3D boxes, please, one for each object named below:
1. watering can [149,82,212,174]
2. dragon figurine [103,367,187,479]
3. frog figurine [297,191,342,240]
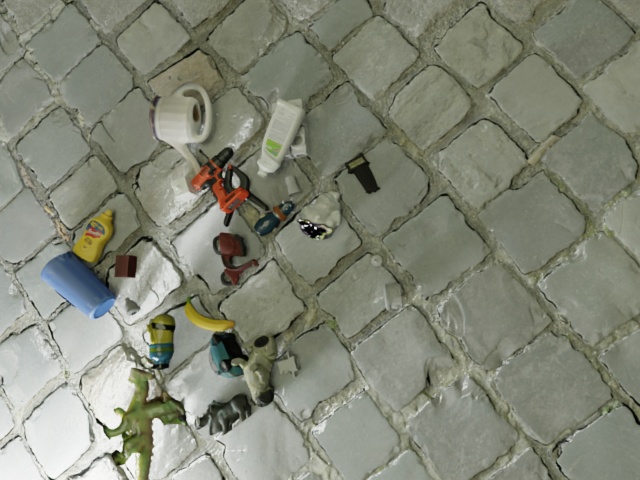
[{"bbox_3d":[-0.485,-0.376,1.793,0.224,0.104,0.347,5,93,13],"label":"watering can"},{"bbox_3d":[-0.550,0.615,1.678,0.243,0.121,0.413,-28,80,-1],"label":"dragon figurine"},{"bbox_3d":[0.005,-0.084,1.666,0.137,0.120,0.163,6,49,20],"label":"frog figurine"}]
